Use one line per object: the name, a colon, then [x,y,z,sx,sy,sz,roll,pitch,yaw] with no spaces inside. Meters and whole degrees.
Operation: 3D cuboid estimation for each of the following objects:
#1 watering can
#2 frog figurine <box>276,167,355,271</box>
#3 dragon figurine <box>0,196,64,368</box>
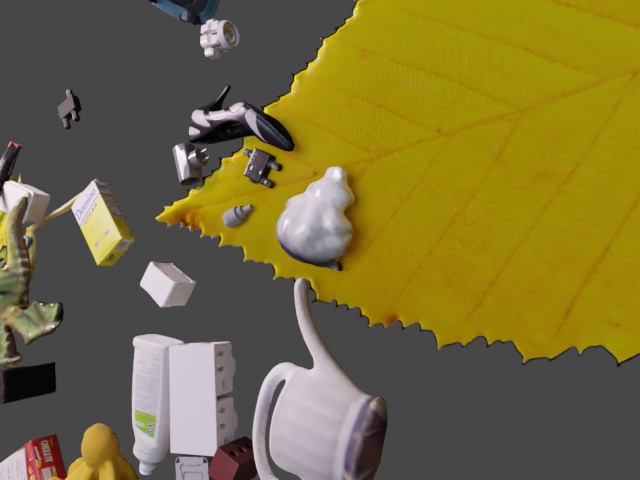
watering can: [0.003,0.249,0.805,0.225,0.103,0.348,12,88,28]
frog figurine: [0.003,-0.043,0.845,0.139,0.122,0.157,39,115,46]
dragon figurine: [-0.697,0.126,1.212,0.243,0.123,0.406,31,102,6]
